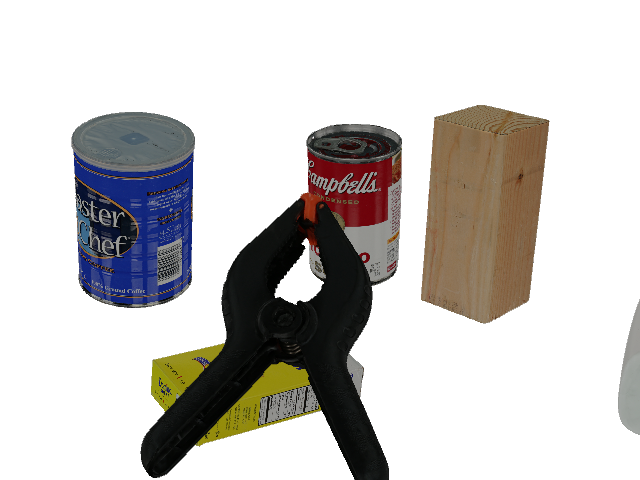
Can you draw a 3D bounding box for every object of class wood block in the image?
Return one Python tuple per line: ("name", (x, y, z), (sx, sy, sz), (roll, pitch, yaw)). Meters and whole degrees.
("wood block", (0.174, -0.030, 1.138), (0.090, 0.206, 0.090), (20, 27, 38))

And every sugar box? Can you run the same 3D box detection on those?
("sugar box", (-0.057, 0.129, 0.988), (0.175, 0.048, 0.093), (-13, 32, -31))

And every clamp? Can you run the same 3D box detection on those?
("clamp", (-0.008, 0.055, 0.543), (0.120, 0.171, 0.039), (16, -28, 9))

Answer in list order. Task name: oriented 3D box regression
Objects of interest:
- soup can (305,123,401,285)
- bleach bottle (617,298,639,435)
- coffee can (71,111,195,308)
("soup can", (0.024, -0.026, 0.775), (0.068, 0.102, 0.068), (0, 27, 0))
("bleach bottle", (0.275, 0.062, 0.756), (0.103, 0.068, 0.250), (11, 22, 20))
("coffee can", (-0.162, -0.027, 0.930), (0.103, 0.140, 0.103), (4, 31, -2))
